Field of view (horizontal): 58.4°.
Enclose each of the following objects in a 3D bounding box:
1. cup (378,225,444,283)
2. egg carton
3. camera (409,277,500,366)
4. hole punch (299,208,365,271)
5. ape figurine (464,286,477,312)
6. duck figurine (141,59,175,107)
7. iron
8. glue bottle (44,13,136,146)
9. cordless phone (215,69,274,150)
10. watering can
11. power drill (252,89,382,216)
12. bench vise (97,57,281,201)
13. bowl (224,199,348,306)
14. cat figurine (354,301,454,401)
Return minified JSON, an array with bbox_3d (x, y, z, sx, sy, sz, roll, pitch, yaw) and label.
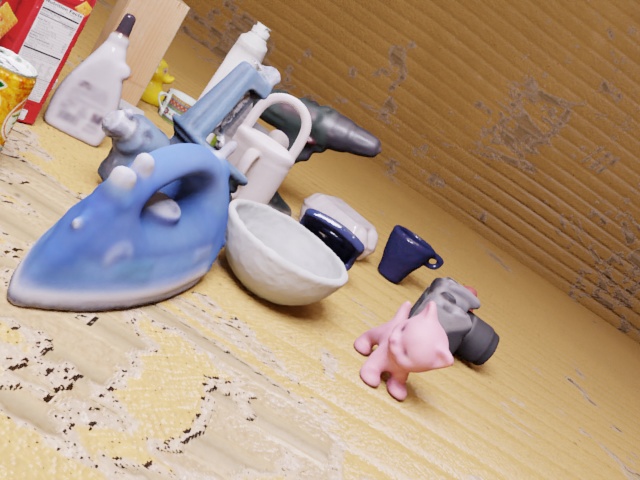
[{"bbox_3d":[0.164,0.040,1.080,0.118,0.095,0.091,33,15,-9],"label":"cup"},{"bbox_3d":[0.036,-0.025,1.052,0.150,0.069,0.107,41,16,22],"label":"egg carton"},{"bbox_3d":[0.215,0.132,0.892,0.137,0.100,0.143,35,15,1],"label":"camera"},{"bbox_3d":[0.008,0.003,0.859,0.108,0.091,0.101,35,15,0],"label":"hole punch"},{"bbox_3d":[0.241,0.119,1.006,0.078,0.092,0.076,20,21,-45],"label":"ape figurine"},{"bbox_3d":[-0.338,-0.324,1.129,0.105,0.086,0.077,26,17,-31],"label":"duck figurine"},{"bbox_3d":[-0.151,-0.030,0.510,0.118,0.141,0.259,36,15,4],"label":"iron"},{"bbox_3d":[-0.279,-0.210,0.731,0.078,0.173,0.037,28,16,-26],"label":"glue bottle"},{"bbox_3d":[-0.121,-0.231,1.123,0.147,0.185,0.094,35,15,0],"label":"cordless phone"},{"bbox_3d":[-0.089,-0.135,0.872,0.101,0.194,0.172,29,16,-23],"label":"watering can"},{"bbox_3d":[-0.038,-0.145,0.988,0.229,0.208,0.076,37,15,6],"label":"power drill"},{"bbox_3d":[-0.139,-0.122,0.674,0.121,0.219,0.208,39,15,14],"label":"bench vise"},{"bbox_3d":[-0.053,0.027,0.682,0.168,0.074,0.167,33,15,-9],"label":"bowl"},{"bbox_3d":[0.102,0.116,0.658,0.067,0.117,0.127,31,15,-15],"label":"cat figurine"}]
